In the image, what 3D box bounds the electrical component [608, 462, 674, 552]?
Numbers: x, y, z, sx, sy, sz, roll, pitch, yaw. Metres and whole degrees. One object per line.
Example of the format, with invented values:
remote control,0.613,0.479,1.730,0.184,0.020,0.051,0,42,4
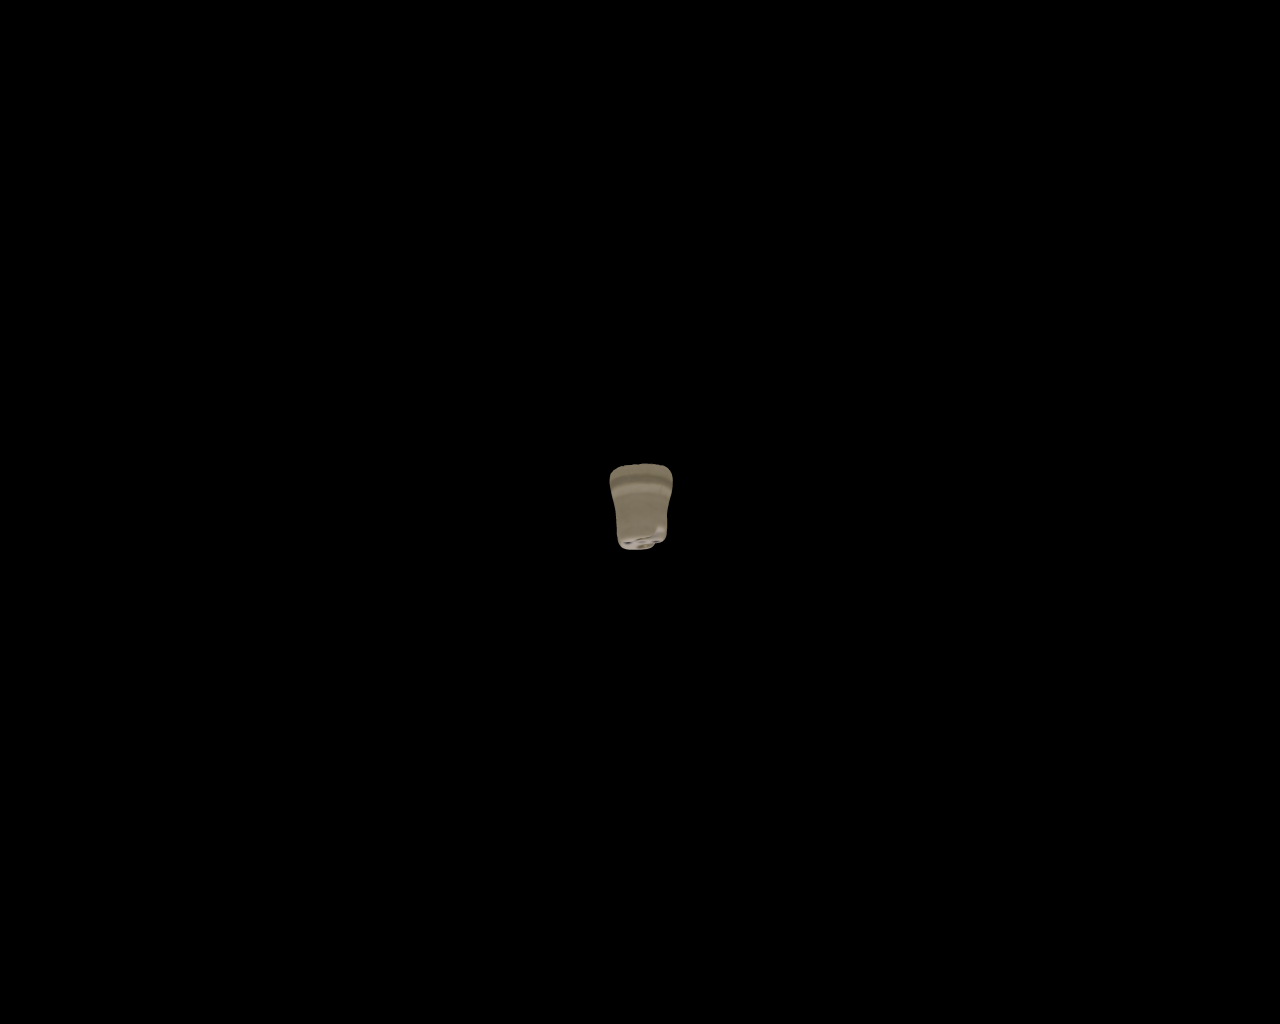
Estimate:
electrical component,0.001,-0.003,0.650,0.040,0.046,0.040,0,-17,0
